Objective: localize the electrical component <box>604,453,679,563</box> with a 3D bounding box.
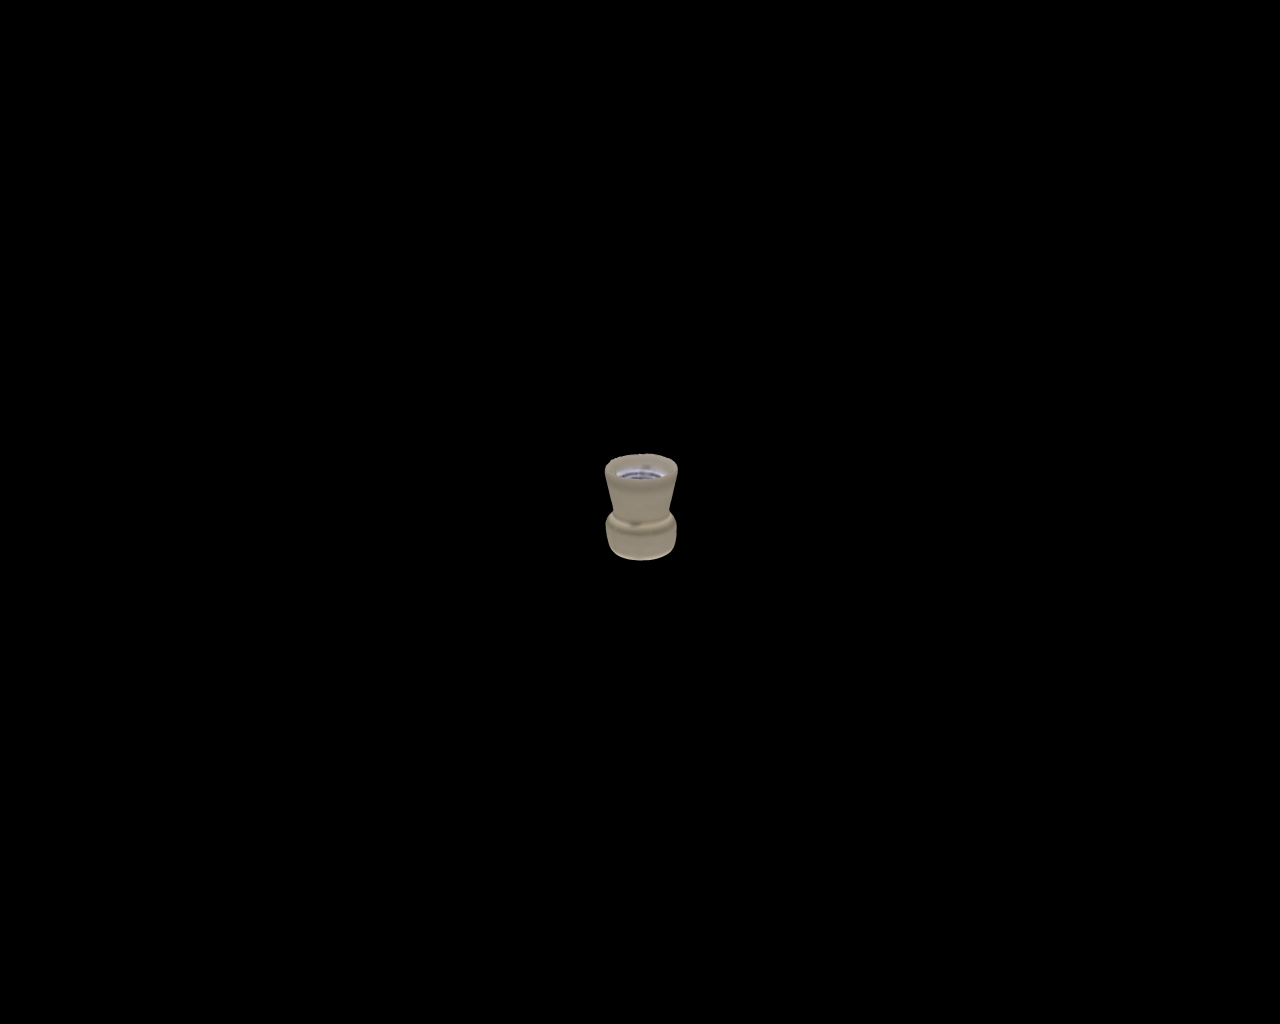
[{"bbox_3d":[0.001,-0.003,0.650,0.045,0.055,0.045,0,24,0],"label":"electrical component"}]
